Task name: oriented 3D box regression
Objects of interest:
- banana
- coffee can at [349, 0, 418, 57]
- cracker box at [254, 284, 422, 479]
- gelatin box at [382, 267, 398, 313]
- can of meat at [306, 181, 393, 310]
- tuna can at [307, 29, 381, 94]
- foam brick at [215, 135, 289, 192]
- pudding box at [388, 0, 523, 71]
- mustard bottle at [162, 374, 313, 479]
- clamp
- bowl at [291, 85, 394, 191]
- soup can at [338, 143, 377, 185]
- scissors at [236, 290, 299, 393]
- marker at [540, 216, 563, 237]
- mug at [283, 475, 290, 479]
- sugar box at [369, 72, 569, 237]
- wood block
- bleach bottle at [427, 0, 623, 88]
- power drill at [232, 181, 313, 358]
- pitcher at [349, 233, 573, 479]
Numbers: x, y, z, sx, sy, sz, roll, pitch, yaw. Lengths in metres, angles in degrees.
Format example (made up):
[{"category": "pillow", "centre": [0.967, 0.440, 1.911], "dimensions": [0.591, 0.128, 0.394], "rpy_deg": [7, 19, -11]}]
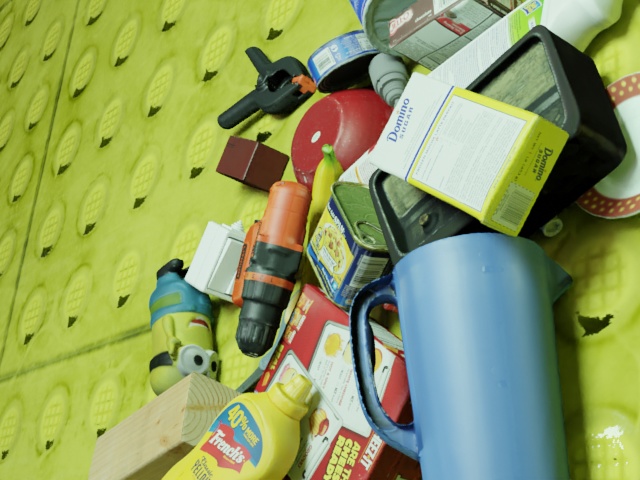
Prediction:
[{"category": "banana", "centre": [0.001, -0.003, 1.138], "dimensions": [0.037, 0.069, 0.198], "rpy_deg": [7, 95, 24]}, {"category": "coffee can", "centre": [0.078, -0.282, 1.168], "dimensions": [0.103, 0.102, 0.140], "rpy_deg": [-49, 38, 26]}, {"category": "cracker box", "centre": [0.024, 0.160, 1.027], "dimensions": [0.214, 0.072, 0.164], "rpy_deg": [35, 102, 54]}, {"category": "gelatin box", "centre": [0.080, 0.020, 1.064], "dimensions": [0.073, 0.030, 0.089], "rpy_deg": [-53, 39, 22]}, {"category": "can of meat", "centre": [0.033, 0.007, 1.044], "dimensions": [0.084, 0.057, 0.102], "rpy_deg": [-65, 33, 34]}, {"category": "tuna can", "centre": [0.029, -0.201, 1.202], "dimensions": [0.086, 0.085, 0.034], "rpy_deg": [-34, 76, 40]}, {"category": "foam brick", "centre": [-0.085, -0.095, 1.335], "dimensions": [0.078, 0.051, 0.053], "rpy_deg": [21, 89, 56]}, {"category": "pudding box", "centre": [0.137, -0.212, 1.060], "dimensions": [0.114, 0.089, 0.039], "rpy_deg": [-26, 53, 44]}, {"category": "mustard bottle", "centre": [-0.074, 0.203, 1.005], "dimensions": [0.192, 0.058, 0.096], "rpy_deg": [-50, 41, 6]}, {"category": "clamp", "centre": [-0.071, -0.190, 1.380], "dimensions": [0.172, 0.039, 0.120], "rpy_deg": [21, 90, 56]}, {"category": "bowl", "centre": [0.016, -0.109, 1.201], "dimensions": [0.162, 0.055, 0.162], "rpy_deg": [-31, 49, 43]}, {"category": "soup can", "centre": [0.074, -0.069, 1.088], "dimensions": [0.102, 0.068, 0.068], "rpy_deg": [-42, 42, 34]}, {"category": "scissors", "centre": [-0.053, 0.119, 1.204], "dimensions": [0.202, 0.016, 0.096], "rpy_deg": [-32, 46, 41]}, {"category": "marker", "centre": [0.183, -0.045, 0.967], "dimensions": [0.020, 0.020, 0.121], "rpy_deg": [-53, 37, 21]}, {"category": "mug", "centre": [-0.047, 0.277, 1.050], "dimensions": [0.093, 0.081, 0.117], "rpy_deg": [-31, 48, 41]}, {"category": "sugar box", "centre": [0.118, -0.075, 0.887], "dimensions": [0.093, 0.048, 0.176], "rpy_deg": [-63, 32, 6]}, {"category": "wood block", "centre": [-0.174, 0.243, 1.225], "dimensions": [0.206, 0.090, 0.090], "rpy_deg": [-37, 35, 38]}, {"category": "bleach bottle", "centre": [0.188, -0.168, 0.989], "dimensions": [0.251, 0.068, 0.102], "rpy_deg": [-37, 38, 35]}, {"category": "power drill", "centre": [-0.057, 0.038, 1.152], "dimensions": [0.188, 0.057, 0.184], "rpy_deg": [148, 139, -78]}, {"category": "pitcher", "centre": [0.122, 0.127, 0.854], "dimensions": [0.149, 0.144, 0.243], "rpy_deg": [-28, 53, 40]}]
